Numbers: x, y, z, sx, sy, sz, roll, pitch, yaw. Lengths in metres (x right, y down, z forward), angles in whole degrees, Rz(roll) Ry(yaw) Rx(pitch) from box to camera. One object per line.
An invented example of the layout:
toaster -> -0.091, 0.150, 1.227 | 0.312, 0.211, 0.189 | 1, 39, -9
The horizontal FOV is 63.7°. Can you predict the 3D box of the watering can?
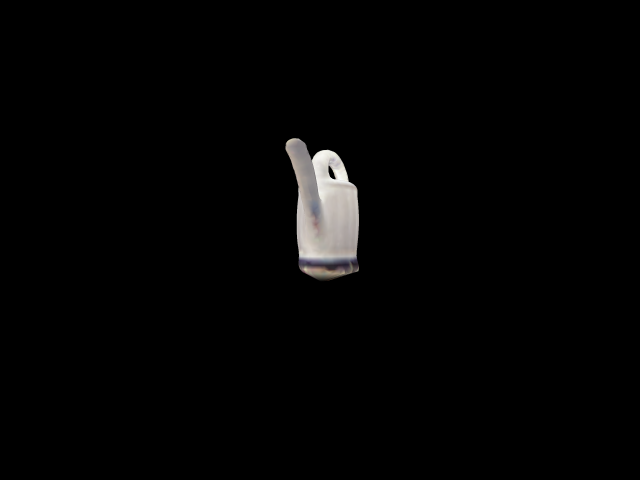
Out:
watering can -> 0.003, -0.043, 0.850 | 0.104, 0.225, 0.347 | -1, -2, 16
